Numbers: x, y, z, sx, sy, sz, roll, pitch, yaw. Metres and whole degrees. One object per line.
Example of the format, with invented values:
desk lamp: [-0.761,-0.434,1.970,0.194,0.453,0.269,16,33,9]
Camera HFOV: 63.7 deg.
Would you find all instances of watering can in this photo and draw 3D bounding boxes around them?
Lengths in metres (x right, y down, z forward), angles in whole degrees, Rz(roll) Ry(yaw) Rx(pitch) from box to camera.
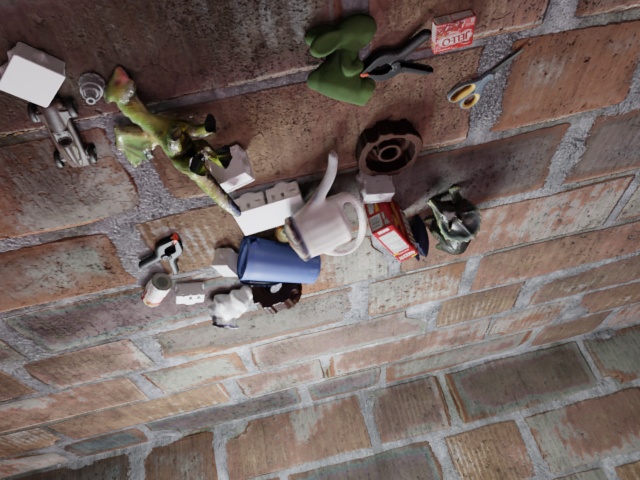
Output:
watering can: [0.004,-0.070,1.384,0.225,0.106,0.340,-26,131,-3]

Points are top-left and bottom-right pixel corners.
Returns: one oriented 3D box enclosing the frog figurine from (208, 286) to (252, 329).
frog figurine: [-0.309,0.220,1.795,0.136,0.124,0.159,25,94,-32]

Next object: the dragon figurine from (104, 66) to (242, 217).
dragon figurine: [-0.336,-0.194,1.136,0.243,0.125,0.401,10,142,23]
